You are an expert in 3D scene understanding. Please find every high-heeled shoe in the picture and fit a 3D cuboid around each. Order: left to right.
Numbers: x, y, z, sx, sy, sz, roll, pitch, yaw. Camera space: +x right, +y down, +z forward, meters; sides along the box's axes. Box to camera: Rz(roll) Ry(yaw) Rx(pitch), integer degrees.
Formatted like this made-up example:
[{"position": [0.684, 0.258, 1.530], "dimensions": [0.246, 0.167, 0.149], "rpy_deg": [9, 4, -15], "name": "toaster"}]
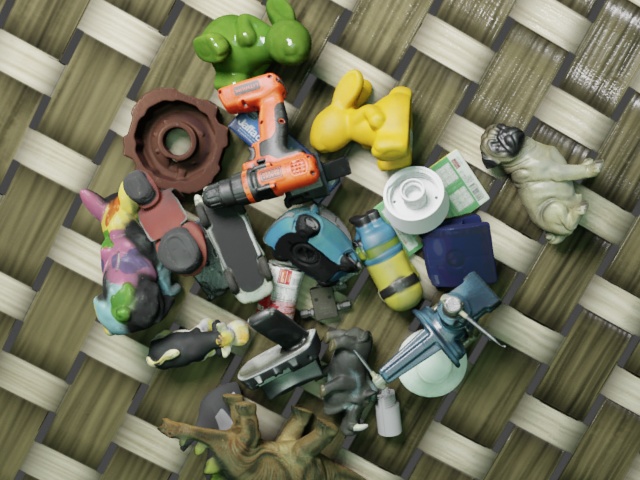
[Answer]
[{"position": [-0.144, 0.377, 0.965], "dimensions": [0.145, 0.086, 0.248], "rpy_deg": [-45, 115, -27], "name": "high-heeled shoe"}]

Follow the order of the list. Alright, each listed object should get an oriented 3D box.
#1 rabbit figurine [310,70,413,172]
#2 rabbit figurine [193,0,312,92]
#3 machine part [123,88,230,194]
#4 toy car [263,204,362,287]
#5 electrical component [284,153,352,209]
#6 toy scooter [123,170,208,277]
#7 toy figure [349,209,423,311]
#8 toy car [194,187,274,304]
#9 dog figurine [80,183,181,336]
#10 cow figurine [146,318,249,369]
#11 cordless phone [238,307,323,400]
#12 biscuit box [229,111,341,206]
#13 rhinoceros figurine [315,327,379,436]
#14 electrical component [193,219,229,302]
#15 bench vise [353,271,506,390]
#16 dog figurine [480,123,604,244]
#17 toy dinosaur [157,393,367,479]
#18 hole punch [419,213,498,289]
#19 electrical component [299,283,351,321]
[{"position": [0.065, -0.193, 0.885], "dimensions": [0.173, 0.122, 0.162], "rpy_deg": [-3, 93, 18], "name": "rabbit figurine"}, {"position": [-0.083, -0.306, 0.856], "dimensions": [0.170, 0.159, 0.121], "rpy_deg": [6, 139, 26], "name": "rabbit figurine"}, {"position": [-0.238, -0.164, 0.905], "dimensions": [0.179, 0.056, 0.179], "rpy_deg": [0, 96, -2], "name": "machine part"}, {"position": [-0.002, -0.003, 0.883], "dimensions": [0.161, 0.103, 0.109], "rpy_deg": [33, 138, -12], "name": "toy car"}, {"position": [-0.008, -0.100, 0.860], "dimensions": [0.119, 0.048, 0.074], "rpy_deg": [-14, 97, 2], "name": "electrical component"}, {"position": [-0.234, -0.027, 0.849], "dimensions": [0.075, 0.135, 0.184], "rpy_deg": [-32, 92, 0], "name": "toy scooter"}, {"position": [0.111, 0.037, 0.915], "dimensions": [0.082, 0.089, 0.180], "rpy_deg": [-23, 99, 16], "name": "toy figure"}, {"position": [-0.137, 0.005, 0.866], "dimensions": [0.073, 0.056, 0.201], "rpy_deg": [-23, 92, -5], "name": "toy car"}, {"position": [-0.317, 0.019, 0.865], "dimensions": [0.109, 0.192, 0.219], "rpy_deg": [-12, 111, 6], "name": "dog figurine"}, {"position": [-0.207, 0.175, 0.916], "dimensions": [0.167, 0.098, 0.068], "rpy_deg": [-15, 89, 0], "name": "cow figurine"}, {"position": [-0.086, 0.177, 0.873], "dimensions": [0.147, 0.184, 0.089], "rpy_deg": [-27, 51, 10], "name": "cordless phone"}, {"position": [-0.059, -0.145, 0.909], "dimensions": [0.202, 0.059, 0.063], "rpy_deg": [41, 93, -4], "name": "biscuit box"}, {"position": [0.050, 0.247, 0.947], "dimensions": [0.112, 0.073, 0.190], "rpy_deg": [4, 93, -12], "name": "rhinoceros figurine"}, {"position": [-0.173, 0.022, 0.923], "dimensions": [0.115, 0.058, 0.134], "rpy_deg": [-30, 96, -1], "name": "electrical component"}, {"position": [0.180, 0.161, 0.868], "dimensions": [0.240, 0.223, 0.129], "rpy_deg": [-39, 78, 2], "name": "bench vise"}, {"position": [0.352, -0.097, 0.916], "dimensions": [0.191, 0.121, 0.172], "rpy_deg": [17, 92, 11], "name": "dog figurine"}, {"position": [-0.052, 0.389, 0.918], "dimensions": [0.471, 0.105, 0.198], "rpy_deg": [22, 82, -19], "name": "toy dinosaur"}, {"position": [0.236, 0.021, 0.912], "dimensions": [0.116, 0.092, 0.142], "rpy_deg": [-14, 107, 0], "name": "hole punch"}, {"position": [0.006, 0.108, 0.953], "dimensions": [0.094, 0.021, 0.063], "rpy_deg": [-13, 95, 0], "name": "electrical component"}]
